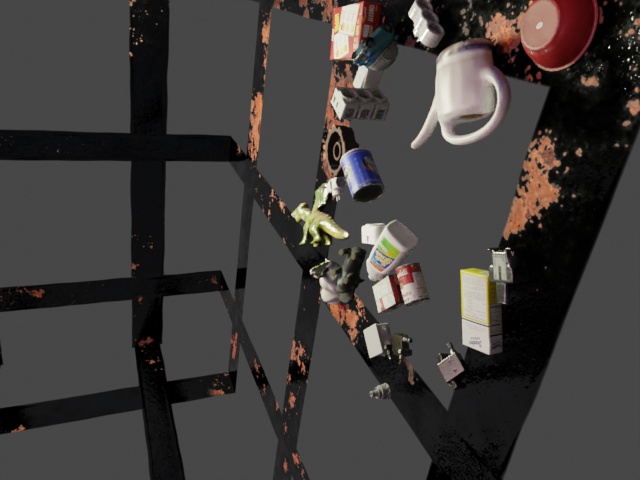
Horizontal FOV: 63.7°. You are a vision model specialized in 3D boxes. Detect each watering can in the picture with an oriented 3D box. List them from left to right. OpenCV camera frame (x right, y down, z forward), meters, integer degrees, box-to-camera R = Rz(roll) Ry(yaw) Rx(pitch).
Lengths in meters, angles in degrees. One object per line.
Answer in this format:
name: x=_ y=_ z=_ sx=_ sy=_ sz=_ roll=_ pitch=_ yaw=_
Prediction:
watering can: x=0.302 y=-0.324 z=1.176 sx=0.347 sy=0.104 sz=0.224 roll=-179 pitch=88 yaw=-67

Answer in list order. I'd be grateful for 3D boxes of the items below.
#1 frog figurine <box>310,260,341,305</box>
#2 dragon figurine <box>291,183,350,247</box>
frog figurine: x=0.046 y=0.158 z=1.854 sx=0.158 sy=0.124 sz=0.137 roll=55 pitch=153 yaw=-18
dragon figurine: x=0.006 y=-0.096 z=1.906 sx=0.407 sy=0.122 sz=0.245 roll=-12 pitch=72 yaw=57
